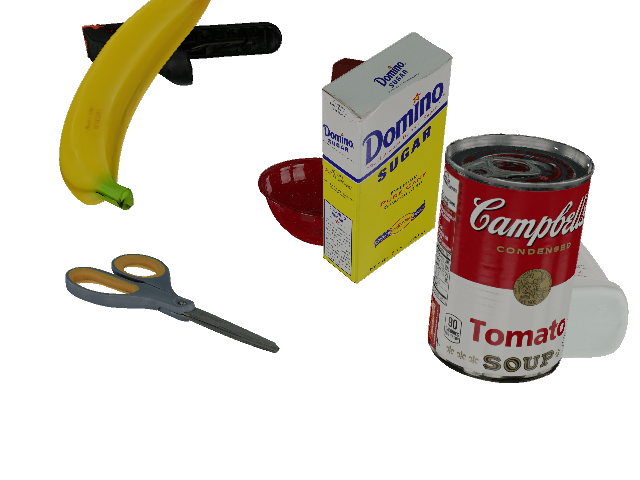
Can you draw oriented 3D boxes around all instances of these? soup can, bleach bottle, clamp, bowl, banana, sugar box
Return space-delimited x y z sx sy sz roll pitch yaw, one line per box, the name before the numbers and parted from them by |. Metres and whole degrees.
soup can | 0.088 0.008 0.510 0.068 0.102 0.068 2 24 -1
bleach bottle | 0.193 0.012 0.959 0.102 0.068 0.251 -1 26 0
clamp | -0.118 -0.157 0.855 0.172 0.039 0.120 20 28 41
bowl | 0.008 -0.038 1.198 0.162 0.055 0.162 5 27 -3
banana | -0.117 -0.089 0.654 0.070 0.197 0.037 0 -38 16
sugar box | 0.047 -0.057 0.790 0.093 0.176 0.048 -35 59 -26

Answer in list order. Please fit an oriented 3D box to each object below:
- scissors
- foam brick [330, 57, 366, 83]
scissors | -0.113 0.047 0.884 0.202 0.016 0.096 13 24 15
foam brick | 0.051 -0.138 1.000 0.078 0.051 0.053 11 17 13
